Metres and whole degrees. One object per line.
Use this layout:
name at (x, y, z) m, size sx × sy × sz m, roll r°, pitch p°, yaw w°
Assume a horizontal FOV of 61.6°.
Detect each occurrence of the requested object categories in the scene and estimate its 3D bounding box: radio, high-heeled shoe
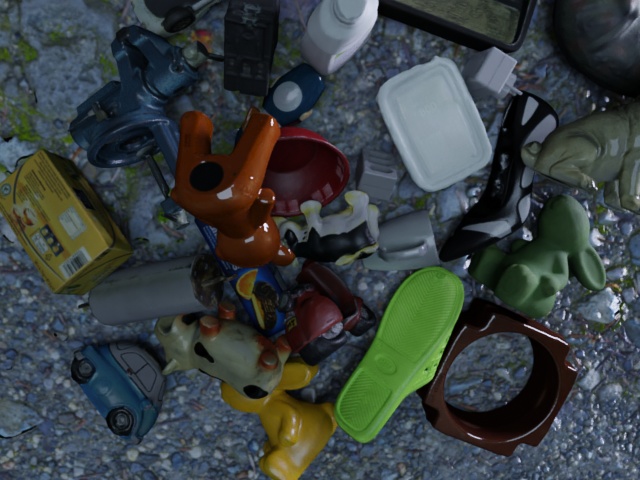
radio at (0.167, -0.339, 0.698) m, size 0.230 × 0.073 × 0.131 m, roll 18°, pitch 100°, yaw -8°
high-heeled shoe at (0.239, -0.089, 0.753) m, size 0.249 × 0.086 × 0.145 m, roll -38°, pitch 98°, yaw -1°

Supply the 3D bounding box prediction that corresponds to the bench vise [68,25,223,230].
bench vise at (-0.204, -0.134, 0.681) m, size 0.224 × 0.129 × 0.240 m, roll -27°, pitch 85°, yaw 9°

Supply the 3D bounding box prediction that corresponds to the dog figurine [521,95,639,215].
dog figurine at (0.364, -0.144, 0.656) m, size 0.172 × 0.121 × 0.190 m, roll 22°, pitch 102°, yaw -4°

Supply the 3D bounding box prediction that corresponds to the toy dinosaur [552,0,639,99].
toy dinosaur at (0.394, -0.274, 0.710) m, size 0.405 × 0.131 × 0.192 m, roll 37°, pitch 96°, yaw -4°

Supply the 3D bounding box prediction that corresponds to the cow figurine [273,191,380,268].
cow figurine at (-0.002, -0.001, 0.734) m, size 0.167 × 0.068 × 0.098 m, roll -13°, pitch 59°, yaw 18°

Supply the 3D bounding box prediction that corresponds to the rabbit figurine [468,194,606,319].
rabbit figurine at (0.327, 0.025, 0.759) m, size 0.159 × 0.121 × 0.170 m, roll 28°, pitch 101°, yaw -16°

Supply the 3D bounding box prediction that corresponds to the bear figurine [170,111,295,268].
bear figurine at (-0.092, -0.047, 0.642) m, size 0.120 × 0.195 × 0.132 m, roll 4°, pitch 70°, yaw 15°

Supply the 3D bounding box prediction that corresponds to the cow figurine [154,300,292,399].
cow figurine at (-0.143, 0.154, 0.746) m, size 0.195 × 0.085 × 0.127 m, roll 25°, pitch 116°, yaw 12°

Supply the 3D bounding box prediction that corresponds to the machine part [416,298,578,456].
machine part at (0.259, 0.204, 0.809) m, size 0.201 × 0.087 × 0.201 m, roll 23°, pitch 101°, yaw -8°

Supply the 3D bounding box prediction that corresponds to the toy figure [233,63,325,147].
toy figure at (-0.062, -0.171, 0.728) m, size 0.154 × 0.057 × 0.064 m, roll -44°, pitch 62°, yaw 7°

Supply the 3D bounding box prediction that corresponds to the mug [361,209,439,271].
mug at (0.108, 0.011, 0.754) m, size 0.107 × 0.109 × 0.080 m, roll -13°, pitch 109°, yaw 13°

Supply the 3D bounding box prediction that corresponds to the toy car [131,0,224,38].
toy car at (-0.147, -0.335, 0.688) m, size 0.202 × 0.056 × 0.073 m, roll -32°, pitch 96°, yaw 2°

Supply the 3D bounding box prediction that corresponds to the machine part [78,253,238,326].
machine part at (-0.221, 0.068, 0.726) m, size 0.243 × 0.079 × 0.079 m, roll -12°, pitch 103°, yaw 19°

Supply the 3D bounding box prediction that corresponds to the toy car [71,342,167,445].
toy car at (-0.277, 0.203, 0.773) m, size 0.103 × 0.109 × 0.161 m, roll -35°, pitch 91°, yaw -19°

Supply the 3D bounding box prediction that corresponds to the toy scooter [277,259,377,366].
toy scooter at (-0.002, 0.089, 0.741) m, size 0.075 × 0.184 × 0.135 m, roll -42°, pitch 77°, yaw 28°

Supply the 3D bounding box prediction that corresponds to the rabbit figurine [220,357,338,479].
rabbit figurine at (-0.064, 0.244, 0.785) m, size 0.173 × 0.122 × 0.162 m, roll 38°, pitch 94°, yaw 9°

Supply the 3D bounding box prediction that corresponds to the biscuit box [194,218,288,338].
biscuit box at (-0.101, 0.038, 0.763) m, size 0.063 × 0.059 × 0.202 m, roll -27°, pitch 102°, yaw 3°

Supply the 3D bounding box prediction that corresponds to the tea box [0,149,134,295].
tea box at (-0.336, -0.022, 0.703) m, size 0.098 × 0.068 × 0.170 m, roll -37°, pitch 77°, yaw 4°

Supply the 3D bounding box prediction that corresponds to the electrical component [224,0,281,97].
electrical component at (-0.084, -0.249, 0.669) m, size 0.058 × 0.134 × 0.115 m, roll 10°, pitch 58°, yaw -3°
